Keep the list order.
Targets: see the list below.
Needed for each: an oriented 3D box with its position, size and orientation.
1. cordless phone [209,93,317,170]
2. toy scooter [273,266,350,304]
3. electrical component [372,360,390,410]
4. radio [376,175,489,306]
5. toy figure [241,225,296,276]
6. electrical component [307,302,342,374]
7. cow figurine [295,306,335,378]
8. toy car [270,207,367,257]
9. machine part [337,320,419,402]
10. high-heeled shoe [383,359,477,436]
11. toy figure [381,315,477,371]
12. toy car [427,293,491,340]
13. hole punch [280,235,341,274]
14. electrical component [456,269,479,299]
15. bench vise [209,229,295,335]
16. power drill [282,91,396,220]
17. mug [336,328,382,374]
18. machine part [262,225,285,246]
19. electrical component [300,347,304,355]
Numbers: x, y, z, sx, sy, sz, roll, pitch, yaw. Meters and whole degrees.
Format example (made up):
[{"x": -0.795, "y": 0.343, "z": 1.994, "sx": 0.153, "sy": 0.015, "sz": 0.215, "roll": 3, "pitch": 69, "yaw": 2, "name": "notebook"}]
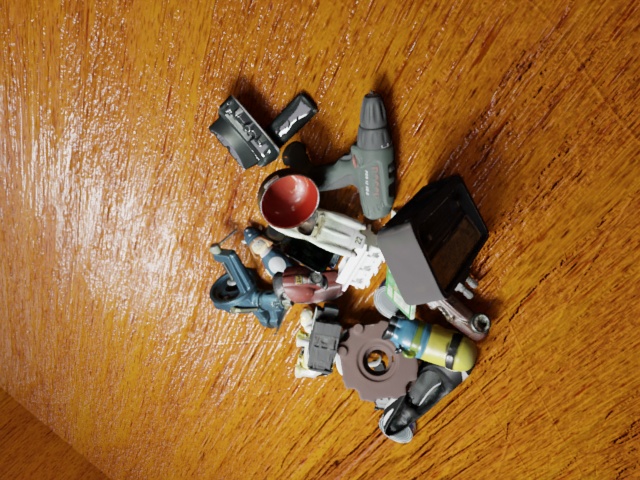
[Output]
[{"x": -0.105, "y": -0.232, "z": 1.011, "sx": 0.184, "sy": 0.089, "sz": 0.146, "roll": -37, "pitch": 96, "yaw": 31, "name": "cordless phone"}, {"x": -0.012, "y": 0.095, "z": 1.133, "sx": 0.135, "sy": 0.183, "sz": 0.075, "roll": -8, "pitch": 74, "yaw": 16, "name": "toy scooter"}, {"x": 0.147, "y": 0.340, "z": 1.247, "sx": 0.075, "sy": 0.048, "sz": 0.119, "roll": -3, "pitch": 120, "yaw": 33, "name": "electrical component"}, {"x": 0.186, "y": -0.007, "z": 0.862, "sx": 0.073, "sy": 0.229, "sz": 0.131, "roll": -19, "pitch": 104, "yaw": 39, "name": "radio"}, {"x": -0.112, "y": 0.030, "z": 1.195, "sx": 0.154, "sy": 0.064, "sz": 0.058, "roll": 46, "pitch": 158, "yaw": -8, "name": "toy figure"}, {"x": 0.009, "y": 0.202, "z": 1.141, "sx": 0.058, "sy": 0.115, "sz": 0.134, "roll": 11, "pitch": 95, "yaw": -4, "name": "electrical component"}, {"x": -0.008, "y": 0.235, "z": 1.238, "sx": 0.098, "sy": 0.068, "sz": 0.167, "roll": 5, "pitch": 107, "yaw": 3, "name": "cow figurine"}, {"x": -0.007, "y": -0.028, "z": 1.018, "sx": 0.202, "sy": 0.056, "sz": 0.073, "roll": 21, "pitch": 91, "yaw": 21, "name": "toy car"}, {"x": 0.122, "y": 0.251, "z": 1.122, "sx": 0.179, "sy": 0.179, "sz": 0.056, "roll": 30, "pitch": 174, "yaw": 12, "name": "machine part"}, {"x": 0.220, "y": 0.320, "z": 1.117, "sx": 0.086, "sy": 0.145, "sz": 0.248, "roll": 41, "pitch": 135, "yaw": 1, "name": "high-heeled shoe"}, {"x": 0.214, "y": 0.203, "z": 1.049, "sx": 0.180, "sy": 0.089, "sz": 0.082, "roll": 21, "pitch": 97, "yaw": 6, "name": "toy figure"}, {"x": 0.232, "y": 0.115, "z": 1.010, "sx": 0.202, "sy": 0.053, "sz": 0.089, "roll": 40, "pitch": 172, "yaw": 0, "name": "toy car"}, {"x": -0.002, "y": -0.003, "z": 1.093, "sx": 0.142, "sy": 0.092, "sz": 0.115, "roll": 32, "pitch": 98, "yaw": 17, "name": "hole punch"}, {"x": 0.247, "y": 0.062, "z": 0.979, "sx": 0.094, "sy": 0.063, "sz": 0.021, "roll": 42, "pitch": 130, "yaw": 3, "name": "electrical component"}, {"x": -0.176, "y": 0.103, "z": 1.241, "sx": 0.224, "sy": 0.129, "sz": 0.240, "roll": 6, "pitch": 133, "yaw": 37, "name": "bench vise"}, {"x": 0.039, "y": -0.148, "z": 0.969, "sx": 0.207, "sy": 0.086, "sz": 0.231, "roll": -2, "pitch": 121, "yaw": 25, "name": "power drill"}, {"x": 0.084, "y": 0.265, "z": 1.224, "sx": 0.110, "sy": 0.081, "sz": 0.107, "roll": 5, "pitch": 135, "yaw": -1, "name": "mug"}, {"x": -0.084, "y": -0.052, "z": 1.136, "sx": 0.084, "sy": 0.039, "sz": 0.138, "roll": 23, "pitch": 129, "yaw": 7, "name": "machine part"}, {"x": 0.000, "y": 0.285, "z": 1.305, "sx": 0.078, "sy": 0.045, "sz": 0.102, "roll": -30, "pitch": 101, "yaw": 44, "name": "electrical component"}]
